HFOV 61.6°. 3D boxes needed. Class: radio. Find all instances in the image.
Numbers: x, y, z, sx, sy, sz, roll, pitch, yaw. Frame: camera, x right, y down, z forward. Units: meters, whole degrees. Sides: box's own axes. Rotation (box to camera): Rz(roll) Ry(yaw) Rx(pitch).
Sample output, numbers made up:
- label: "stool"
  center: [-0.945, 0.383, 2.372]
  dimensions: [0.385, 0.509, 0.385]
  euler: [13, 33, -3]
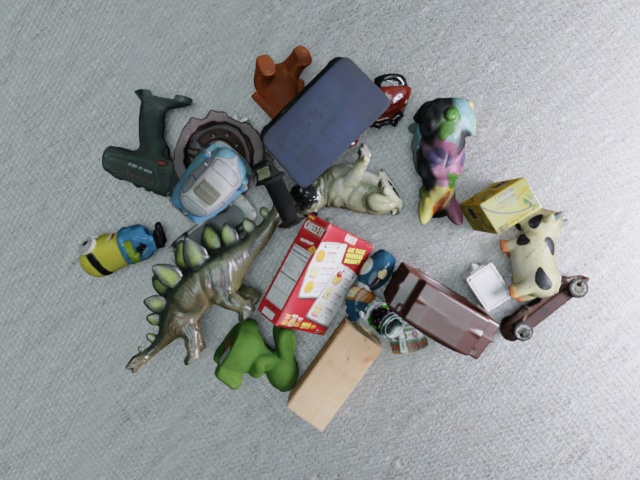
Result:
- label: "radio"
  center: [0.004, -0.220, 0.996]
  dimensions: [0.229, 0.073, 0.131]
  euler: [-45, 110, 4]

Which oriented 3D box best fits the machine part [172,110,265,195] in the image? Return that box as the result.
- label: "machine part"
  center: [-0.198, -0.165, 1.055]
  dimensions: [0.179, 0.056, 0.179]
  euler: [-3, 104, -11]

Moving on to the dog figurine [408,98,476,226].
- label: "dog figurine"
  center: [0.236, -0.139, 1.034]
  dimensions: [0.108, 0.191, 0.219]
  euler: [1, 78, -5]

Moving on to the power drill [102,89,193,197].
- label: "power drill"
  center: [-0.314, -0.193, 1.097]
  dimensions: [0.232, 0.086, 0.207]
  euler: [11, 100, -5]

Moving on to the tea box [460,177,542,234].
- label: "tea box"
  center: [0.340, -0.065, 1.032]
  dimensions: [0.098, 0.169, 0.068]
  euler: [-32, 91, 1]

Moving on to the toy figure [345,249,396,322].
- label: "toy figure"
  center: [0.094, 0.091, 1.072]
  dimensions: [0.058, 0.064, 0.154]
  euler: [33, 76, 11]

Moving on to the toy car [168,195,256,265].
- label: "toy car"
  center: [-0.223, -0.014, 1.111]
  dimensions: [0.202, 0.056, 0.073]
  euler: [-38, 98, 4]

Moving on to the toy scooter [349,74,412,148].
- label: "toy scooter"
  center: [0.094, -0.257, 1.079]
  dimensions: [0.184, 0.075, 0.135]
  euler: [-5, 93, 5]

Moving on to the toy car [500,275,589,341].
- label: "toy car"
  center: [0.447, 0.130, 1.079]
  dimensions: [0.202, 0.089, 0.053]
  euler: [-40, 87, 3]

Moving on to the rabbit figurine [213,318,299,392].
- label: "rabbit figurine"
  center: [-0.113, 0.238, 1.108]
  dimensions: [0.170, 0.121, 0.159]
  euler: [32, 87, -18]

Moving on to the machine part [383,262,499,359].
- label: "machine part"
  center: [0.224, 0.132, 1.030]
  dimensions: [0.201, 0.201, 0.087]
  euler: [29, 96, 0]

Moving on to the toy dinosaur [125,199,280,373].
- label: "toy dinosaur"
  center: [-0.208, 0.077, 1.051]
  dimensions: [0.471, 0.105, 0.198]
  euler: [-43, 100, -6]

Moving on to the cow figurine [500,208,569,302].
- label: "cow figurine"
  center: [0.428, 0.018, 1.058]
  dimensions: [0.127, 0.085, 0.195]
  euler: [-13, 65, 29]

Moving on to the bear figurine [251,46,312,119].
- label: "bear figurine"
  center: [-0.058, -0.256, 1.058]
  dimensions: [0.120, 0.132, 0.195]
  euler: [-20, 86, -23]

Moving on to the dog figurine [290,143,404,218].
- label: "dog figurine"
  center: [0.051, -0.081, 1.088]
  dimensions: [0.190, 0.121, 0.172]
  euler: [-36, 88, 17]

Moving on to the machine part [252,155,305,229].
- label: "machine part"
  center: [-0.081, -0.087, 1.009]
  dimensions: [0.039, 0.084, 0.138]
  euler: [-30, 96, -36]

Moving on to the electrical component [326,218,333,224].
- label: "electrical component"
  center: [-0.002, -0.003, 1.120]
  dimensions: [0.063, 0.021, 0.094]
  euler: [12, 94, 1]

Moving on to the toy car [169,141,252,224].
- label: "toy car"
  center: [-0.204, -0.101, 0.988]
  dimensions: [0.161, 0.103, 0.109]
  euler: [-45, 106, 1]

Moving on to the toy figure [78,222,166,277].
- label: "toy figure"
  center: [-0.407, 0.020, 1.106]
  dimensions: [0.180, 0.082, 0.089]
  euler: [-14, 90, 0]
